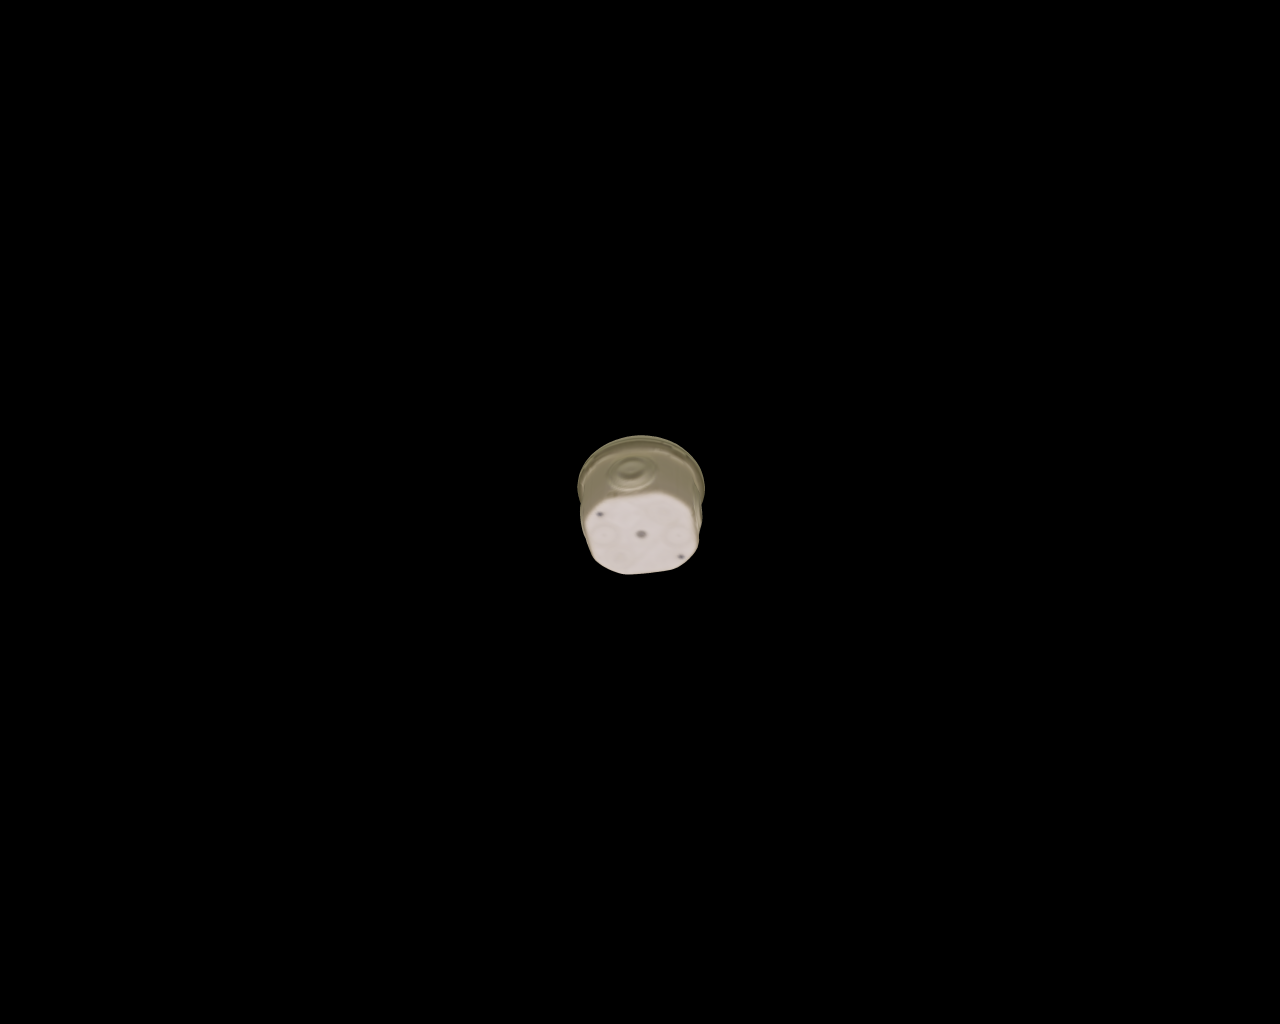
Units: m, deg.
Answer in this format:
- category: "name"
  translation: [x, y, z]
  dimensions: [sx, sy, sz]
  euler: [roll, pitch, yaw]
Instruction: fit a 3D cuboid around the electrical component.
- category: "electrical component"
  translation: [0.001, -0.003, 0.650]
  dimensions: [0.080, 0.080, 0.051]
  euler: [0, 41, 0]
